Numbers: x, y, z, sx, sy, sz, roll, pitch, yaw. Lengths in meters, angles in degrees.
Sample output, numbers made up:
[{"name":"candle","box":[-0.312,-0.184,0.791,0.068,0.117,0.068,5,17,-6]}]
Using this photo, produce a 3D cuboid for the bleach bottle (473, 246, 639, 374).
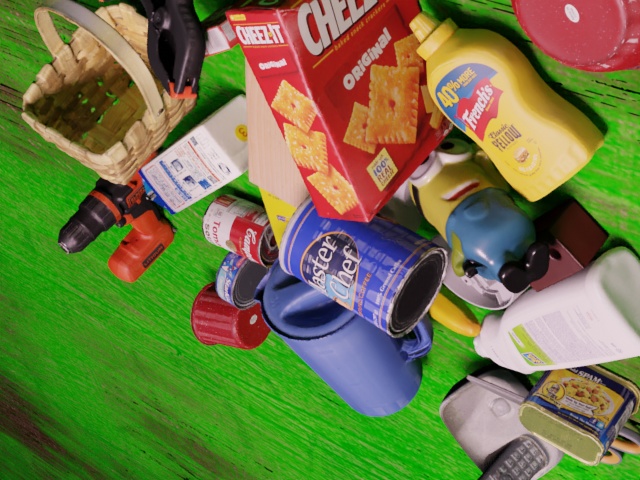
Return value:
[{"name":"bleach bottle","box":[0.233,0.082,1.077,0.102,0.068,0.251,52,151,-7]}]

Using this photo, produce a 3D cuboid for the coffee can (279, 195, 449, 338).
[{"name":"coffee can","box":[0.044,0.021,1.079,0.140,0.102,0.103,31,146,26]}]

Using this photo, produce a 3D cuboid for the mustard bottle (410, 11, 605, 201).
[{"name":"mustard bottle","box":[0.151,-0.126,0.931,0.191,0.058,0.096,46,148,-1]}]

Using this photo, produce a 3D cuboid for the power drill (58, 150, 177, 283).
[{"name":"power drill","box":[-0.269,-0.018,1.450,0.057,0.184,0.188,34,157,19]}]

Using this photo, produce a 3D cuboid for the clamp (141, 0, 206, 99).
[{"name":"clamp","box":[-0.156,-0.227,1.079,0.120,0.039,0.171,4,96,53]}]

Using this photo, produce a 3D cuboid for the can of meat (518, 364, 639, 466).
[{"name":"can of meat","box":[0.270,0.176,1.120,0.102,0.083,0.057,27,145,27]}]

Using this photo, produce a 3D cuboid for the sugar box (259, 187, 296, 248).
[{"name":"sugar box","box":[-0.008,0.002,1.281,0.093,0.048,0.176,20,140,35]}]

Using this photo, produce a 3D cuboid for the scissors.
[{"name":"scissors","box":[0.260,0.205,1.192,0.202,0.016,0.096,16,148,19]}]

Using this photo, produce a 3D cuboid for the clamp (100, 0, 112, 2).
[{"name":"clamp","box":[-0.201,-0.318,1.141,0.164,0.036,0.210,39,149,5]}]

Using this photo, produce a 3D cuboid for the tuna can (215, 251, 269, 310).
[{"name":"tuna can","box":[-0.097,0.046,1.399,0.034,0.086,0.086,28,145,29]}]

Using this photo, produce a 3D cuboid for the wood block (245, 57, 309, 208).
[{"name":"wood block","box":[-0.014,-0.135,1.084,0.091,0.090,0.206,31,146,22]}]

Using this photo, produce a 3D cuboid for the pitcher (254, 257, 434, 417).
[{"name":"pitcher","box":[0.046,0.111,1.232,0.149,0.145,0.242,49,176,40]}]

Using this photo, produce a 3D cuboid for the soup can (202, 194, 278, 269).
[{"name":"soup can","box":[-0.090,-0.012,1.339,0.102,0.068,0.068,22,142,35]}]

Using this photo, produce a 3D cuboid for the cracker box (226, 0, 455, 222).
[{"name":"cracker box","box":[0.030,-0.149,0.944,0.072,0.164,0.213,9,134,42]}]

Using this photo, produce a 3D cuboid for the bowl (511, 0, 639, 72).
[{"name":"bowl","box":[0.201,-0.185,0.806,0.162,0.055,0.162,30,146,23]}]

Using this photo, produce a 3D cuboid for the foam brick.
[{"name":"foam brick","box":[0.221,0.005,1.008,0.053,0.051,0.078,46,149,-2]}]

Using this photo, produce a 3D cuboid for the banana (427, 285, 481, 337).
[{"name":"banana","box":[0.102,0.049,1.191,0.198,0.037,0.069,37,-169,19]}]

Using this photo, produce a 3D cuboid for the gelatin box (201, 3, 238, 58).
[{"name":"gelatin box","box":[-0.100,-0.219,1.101,0.089,0.073,0.030,-2,124,52]}]

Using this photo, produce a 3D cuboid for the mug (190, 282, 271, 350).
[{"name":"mug","box":[-0.114,0.113,1.508,0.082,0.093,0.117,7,164,39]}]
